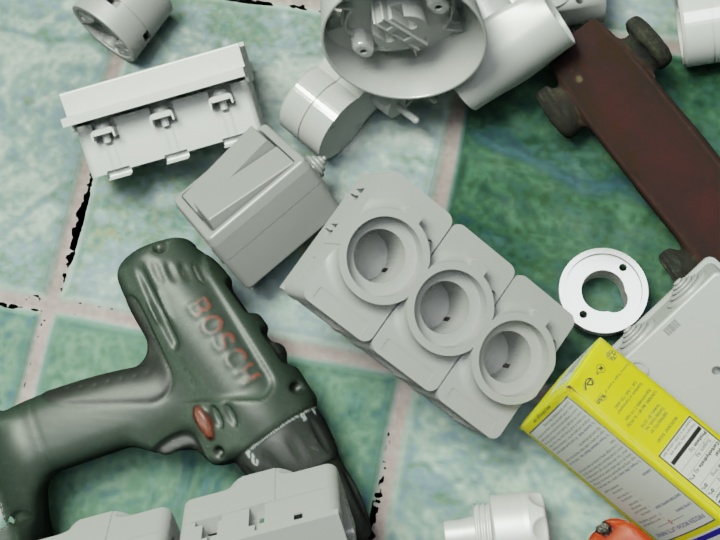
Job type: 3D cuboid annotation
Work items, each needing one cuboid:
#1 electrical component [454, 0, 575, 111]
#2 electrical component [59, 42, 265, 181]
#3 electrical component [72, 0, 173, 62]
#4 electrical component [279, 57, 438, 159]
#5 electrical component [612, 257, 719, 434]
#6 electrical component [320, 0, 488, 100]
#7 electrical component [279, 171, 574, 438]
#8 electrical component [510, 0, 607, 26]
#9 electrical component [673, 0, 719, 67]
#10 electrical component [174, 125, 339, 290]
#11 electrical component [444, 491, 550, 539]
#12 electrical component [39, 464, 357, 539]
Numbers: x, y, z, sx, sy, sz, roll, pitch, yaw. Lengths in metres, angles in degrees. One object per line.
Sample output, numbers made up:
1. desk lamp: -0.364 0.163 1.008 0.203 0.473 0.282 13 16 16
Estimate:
1. electrical component: 0.085 -0.157 0.695 0.077 0.044 0.079 -33 87 21
2. electrical component: -0.129 -0.106 0.726 0.121 0.078 0.063 -15 103 2
3. electrical component: -0.166 -0.183 0.760 0.055 0.055 0.047 35 78 14
4. electrical component: 0.018 -0.128 0.723 0.074 0.052 0.138 40 83 14
5. electrical component: 0.208 0.055 0.634 0.100 0.048 0.099 44 104 4
6. electrical component: 0.024 -0.154 0.653 0.099 0.099 0.064 -9 68 4
7. electrical component: 0.042 0.021 0.642 0.150 0.062 0.089 38 81 -16
8. electrical component: 0.124 -0.203 0.736 0.077 0.044 0.079 -6 74 5
9. electrical component: 0.244 -0.205 0.712 0.074 0.052 0.138 -7 74 14
10. electrical component: -0.063 -0.048 0.696 0.096 0.061 0.062 -41 43 -5
11. electrical component: 0.082 0.156 0.646 0.062 0.043 0.043 -7 75 6
12. electrical component: -0.089 0.185 0.605 0.186 0.060 0.105 -15 112 2
